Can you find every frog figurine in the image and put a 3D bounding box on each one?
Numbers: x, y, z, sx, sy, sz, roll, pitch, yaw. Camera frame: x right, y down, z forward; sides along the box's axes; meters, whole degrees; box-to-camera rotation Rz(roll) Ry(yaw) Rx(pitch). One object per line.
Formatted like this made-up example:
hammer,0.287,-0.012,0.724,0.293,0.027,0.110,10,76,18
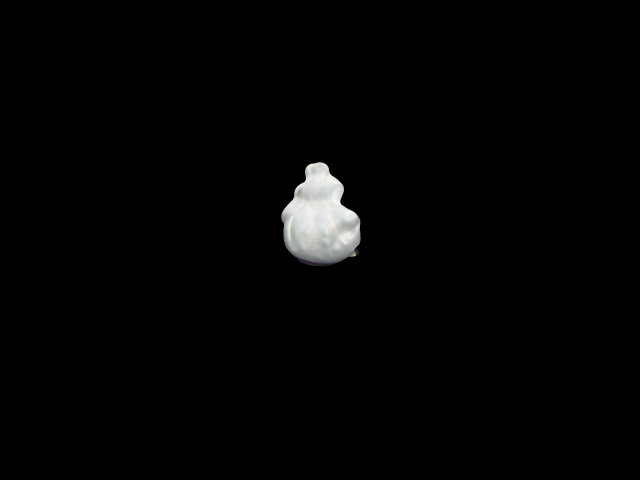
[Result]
frog figurine,0.003,-0.043,0.850,0.138,0.156,0.124,18,31,32
